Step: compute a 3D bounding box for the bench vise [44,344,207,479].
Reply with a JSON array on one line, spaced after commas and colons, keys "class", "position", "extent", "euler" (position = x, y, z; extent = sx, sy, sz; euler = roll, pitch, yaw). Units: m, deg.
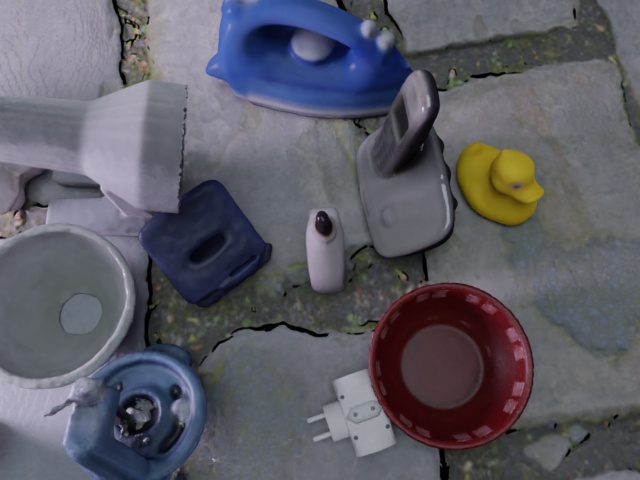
[{"class": "bench vise", "position": [-0.153, 0.187, 0.488], "extent": [0.121, 0.220, 0.207], "euler": [-15, 75, -2]}]

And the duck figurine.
[{"class": "duck figurine", "position": [0.198, -0.071, 0.619], "extent": [0.077, 0.086, 0.104], "euler": [-39, 77, -9]}]

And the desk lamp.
[{"class": "desk lamp", "position": [-0.209, -0.074, 0.562], "extent": [0.203, 0.213, 0.118], "euler": [0, 75, 2]}]

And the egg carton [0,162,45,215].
[{"class": "egg carton", "position": [-0.392, -0.094, 0.647], "extent": [0.150, 0.069, 0.107], "euler": [23, 77, 7]}]

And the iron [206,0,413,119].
[{"class": "iron", "position": [0.000, -0.217, 0.634], "extent": [0.258, 0.141, 0.119], "euler": [13, 76, 5]}]

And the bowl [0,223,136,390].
[{"class": "bowl", "position": [-0.266, 0.071, 0.597], "extent": [0.167, 0.075, 0.167], "euler": [0, 75, 1]}]

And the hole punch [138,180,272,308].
[{"class": "hole punch", "position": [-0.117, 0.005, 0.603], "extent": [0.109, 0.091, 0.101], "euler": [-38, 77, -8]}]

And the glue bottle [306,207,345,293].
[{"class": "glue bottle", "position": [0.005, 0.002, 0.558], "extent": [0.037, 0.173, 0.078], "euler": [-4, 75, 1]}]

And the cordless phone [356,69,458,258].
[{"class": "cordless phone", "position": [0.091, -0.069, 0.569], "extent": [0.094, 0.185, 0.147], "euler": [-13, 75, -2]}]
